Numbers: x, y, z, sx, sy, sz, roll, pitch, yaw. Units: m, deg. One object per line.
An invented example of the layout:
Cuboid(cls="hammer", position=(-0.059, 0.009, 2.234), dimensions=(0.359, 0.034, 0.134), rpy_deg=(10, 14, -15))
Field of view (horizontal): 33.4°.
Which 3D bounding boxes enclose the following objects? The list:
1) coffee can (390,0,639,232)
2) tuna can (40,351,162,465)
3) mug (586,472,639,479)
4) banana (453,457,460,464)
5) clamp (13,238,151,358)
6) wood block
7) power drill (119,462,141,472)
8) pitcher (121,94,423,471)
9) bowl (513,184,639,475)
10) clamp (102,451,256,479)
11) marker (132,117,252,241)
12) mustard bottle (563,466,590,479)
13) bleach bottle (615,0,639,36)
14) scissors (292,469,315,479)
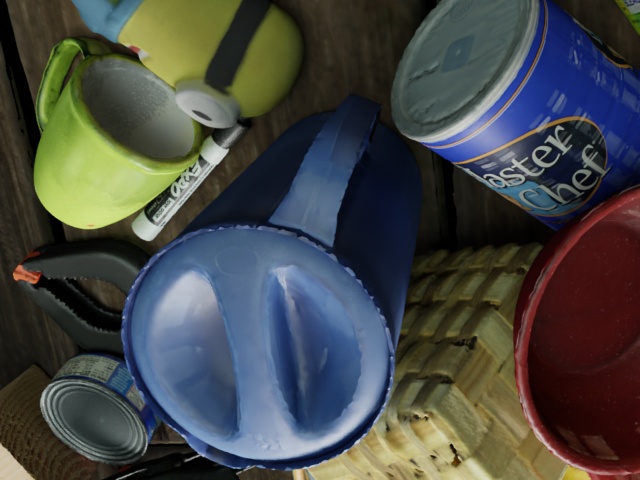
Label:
Cuboid(cls="coffee can", position=(0.124, -0.069, 0.592), dimensions=(0.140, 0.103, 0.103), rpy_deg=(29, 119, -29))
Cuboid(cls="tuna can", position=(-0.159, 0.123, 0.782), dimensions=(0.086, 0.033, 0.086), rpy_deg=(12, 129, 14))
Cuboid(cls="mug", position=(0.205, 0.136, 0.655), dimensions=(0.093, 0.081, 0.117), rpy_deg=(-39, 132, 12))
Cuboid(cls="banana", position=(0.049, 0.237, 0.811), dimensions=(0.069, 0.037, 0.198), rpy_deg=(2, 121, -21))
Cuboid(cls="clamp", position=(-0.119, 0.064, 0.770), dimensions=(0.210, 0.036, 0.165), rpy_deg=(16, 118, 5))
Cuboid(cls="wood block", position=(-0.276, 0.200, 0.837), dimensions=(0.206, 0.090, 0.091), rpy_deg=(-36, 102, 25))
Cuboid(cls="power drill", position=(-0.099, 0.273, 0.848), dimensions=(0.187, 0.057, 0.185), rpy_deg=(24, 113, -1))
Cuboid(cls="pitcher", position=(-0.004, 0.001, 0.600), dimensions=(0.149, 0.242, 0.145), rpy_deg=(-22, 107, 20))
Cuboid(cls="bowl", position=(0.160, 0.039, 0.562), dimensions=(0.162, 0.055, 0.162), rpy_deg=(-6, 108, -20))
Cuboid(cls="clamp", position=(-0.101, 0.169, 0.735), dimensions=(0.172, 0.120, 0.039), rpy_deg=(-22, 85, 14))
Cuboid(cls="marker", position=(-0.087, -0.045, 0.724), dimensions=(0.020, 0.020, 0.121), rpy_deg=(41, 116, -7))
Cuboid(cls="mustard bottle", position=(0.181, 0.224, 0.745), dimensions=(0.096, 0.058, 0.192), rpy_deg=(12, 104, 43))
Cuboid(cls="bleach bottle", position=(0.151, -0.192, 0.571), dimensions=(0.068, 0.102, 0.251), rpy_deg=(-39, 94, 8))
Cuboid(cls="scissors", position=(0.022, 0.240, 0.756), dimensions=(0.016, 0.096, 0.202), rpy_deg=(-25, 112, -23))
